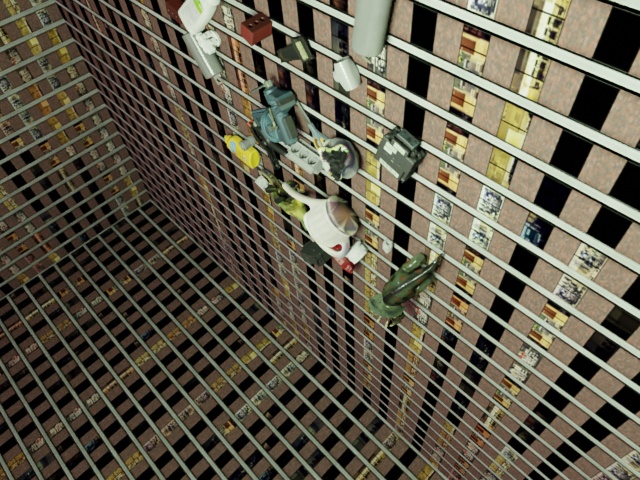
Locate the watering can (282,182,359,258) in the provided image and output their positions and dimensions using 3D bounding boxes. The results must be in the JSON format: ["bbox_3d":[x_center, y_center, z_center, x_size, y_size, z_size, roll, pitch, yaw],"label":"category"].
[{"bbox_3d":[0.006,-0.092,1.829,0.347,0.105,0.221,55,140,-1],"label":"watering can"}]

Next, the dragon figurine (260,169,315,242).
[{"bbox_3d":[-0.108,-0.127,2.065,0.418,0.122,0.237,50,170,48],"label":"dragon figurine"}]

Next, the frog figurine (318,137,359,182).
[{"bbox_3d":[0.062,-0.249,1.584,0.137,0.122,0.160,41,-167,2],"label":"frog figurine"}]
